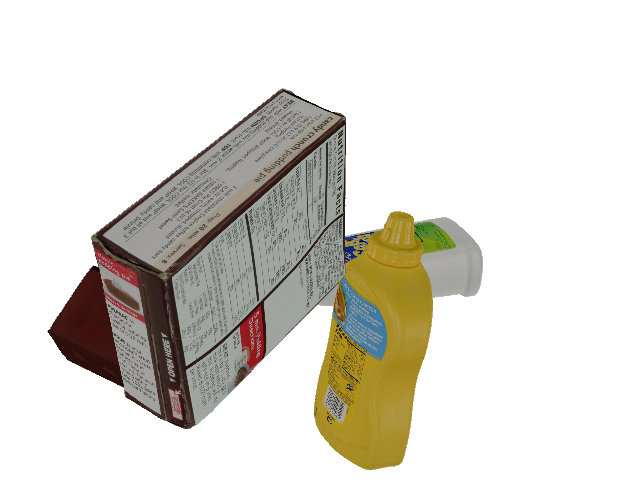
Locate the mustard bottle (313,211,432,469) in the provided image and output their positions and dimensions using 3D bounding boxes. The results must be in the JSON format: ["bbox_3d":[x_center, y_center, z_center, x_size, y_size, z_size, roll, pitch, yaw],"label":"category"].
[{"bbox_3d":[0.043,0.069,0.809,0.058,0.192,0.096,-2,24,-27],"label":"mustard bottle"}]

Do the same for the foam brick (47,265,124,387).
[{"bbox_3d":[-0.119,0.061,0.670,0.078,0.051,0.053,23,-25,14],"label":"foam brick"}]

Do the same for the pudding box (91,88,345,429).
[{"bbox_3d":[-0.034,0.007,0.424,0.039,0.090,0.113,24,48,25],"label":"pudding box"}]

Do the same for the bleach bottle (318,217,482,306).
[{"bbox_3d":[0.040,0.034,1.145,0.250,0.068,0.103,-9,31,-19],"label":"bleach bottle"}]
